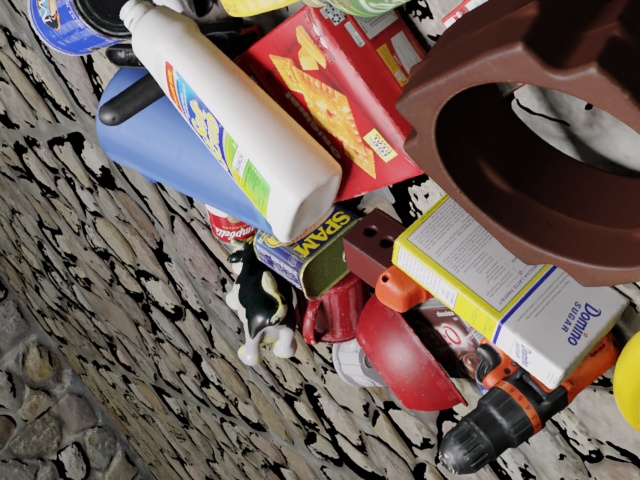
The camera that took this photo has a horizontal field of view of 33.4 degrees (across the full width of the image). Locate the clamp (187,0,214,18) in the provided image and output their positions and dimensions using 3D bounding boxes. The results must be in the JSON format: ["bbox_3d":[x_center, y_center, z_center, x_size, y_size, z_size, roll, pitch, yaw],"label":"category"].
[{"bbox_3d":[-0.125,-0.291,0.952,0.210,0.036,0.165,53,154,-15],"label":"clamp"}]

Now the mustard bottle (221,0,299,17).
[{"bbox_3d":[-0.069,-0.276,0.837,0.096,0.058,0.191,-5,121,37],"label":"mustard bottle"}]

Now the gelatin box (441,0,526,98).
[{"bbox_3d":[0.133,-0.146,0.732,0.073,0.030,0.089,49,156,-5],"label":"gelatin box"}]

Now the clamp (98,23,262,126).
[{"bbox_3d":[-0.138,-0.163,1.024,0.172,0.120,0.039,-12,139,16],"label":"clamp"}]

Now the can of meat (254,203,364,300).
[{"bbox_3d":[-0.007,0.001,1.114,0.084,0.102,0.057,33,153,37],"label":"can of meat"}]

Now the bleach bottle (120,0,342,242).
[{"bbox_3d":[-0.088,-0.118,0.948,0.251,0.068,0.103,47,159,13],"label":"bleach bottle"}]

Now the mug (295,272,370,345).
[{"bbox_3d":[0.009,0.061,1.166,0.093,0.117,0.081,16,139,21],"label":"mug"}]

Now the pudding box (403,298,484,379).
[{"bbox_3d":[0.142,0.095,1.071,0.090,0.039,0.114,52,157,-9],"label":"pudding box"}]

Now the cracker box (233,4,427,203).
[{"bbox_3d":[0.016,-0.122,0.920,0.164,0.072,0.214,54,157,-10],"label":"cracker box"}]

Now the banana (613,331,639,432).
[{"bbox_3d":[0.274,0.107,0.862,0.070,0.037,0.198,44,156,13],"label":"banana"}]

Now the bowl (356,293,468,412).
[{"bbox_3d":[0.086,0.125,1.125,0.162,0.055,0.162,54,180,0],"label":"bowl"}]

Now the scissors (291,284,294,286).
[{"bbox_3d":[-0.037,0.040,1.284,0.202,0.016,0.096,92,166,-57],"label":"scissors"}]

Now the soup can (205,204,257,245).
[{"bbox_3d":[-0.102,-0.051,1.239,0.069,0.068,0.102,35,153,29],"label":"soup can"}]

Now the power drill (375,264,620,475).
[{"bbox_3d":[0.133,0.087,0.919,0.188,0.184,0.057,49,162,23],"label":"power drill"}]

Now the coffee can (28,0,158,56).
[{"bbox_3d":[-0.238,-0.253,1.125,0.141,0.102,0.102,4,131,58],"label":"coffee can"}]

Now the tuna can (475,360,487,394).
[{"bbox_3d":[0.186,0.120,0.975,0.033,0.086,0.086,58,155,-15],"label":"tuna can"}]

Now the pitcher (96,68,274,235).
[{"bbox_3d":[-0.109,-0.108,1.108,0.243,0.145,0.149,28,171,33],"label":"pitcher"}]

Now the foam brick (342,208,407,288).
[{"bbox_3d":[0.068,0.017,1.065,0.078,0.053,0.051,34,153,30],"label":"foam brick"}]

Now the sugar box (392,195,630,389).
[{"bbox_3d":[0.156,0.034,0.888,0.176,0.093,0.048,41,157,19],"label":"sugar box"}]
